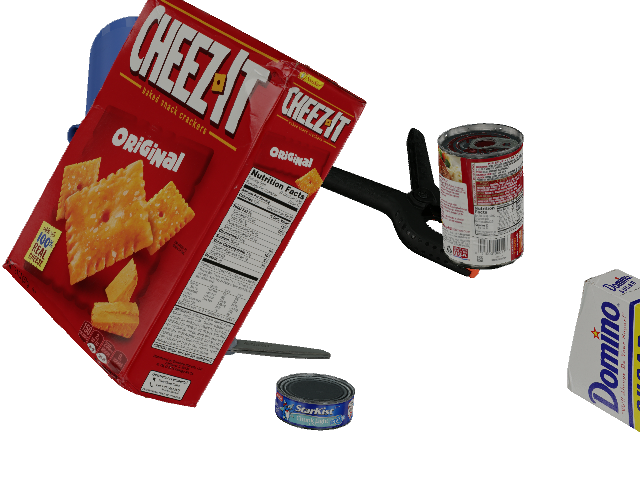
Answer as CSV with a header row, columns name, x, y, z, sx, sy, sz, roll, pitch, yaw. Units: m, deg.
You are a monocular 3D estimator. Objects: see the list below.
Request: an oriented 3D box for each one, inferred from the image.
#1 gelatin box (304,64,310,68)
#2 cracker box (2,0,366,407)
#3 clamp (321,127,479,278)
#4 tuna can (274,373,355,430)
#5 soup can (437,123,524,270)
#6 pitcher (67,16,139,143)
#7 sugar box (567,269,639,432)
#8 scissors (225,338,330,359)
name,x,y,z,sx,sy,sz,roll,pitch,yaw
gelatin box,-0.040,-0.110,0.957,0.073,0.030,0.089,-49,-1,43
cracker box,-0.093,-0.032,0.663,0.072,0.214,0.164,23,9,-47
clamp,0.095,-0.038,1.155,0.164,0.210,0.036,-16,-37,-29
tuna can,-0.007,0.174,1.155,0.086,0.034,0.086,5,13,-1
soup can,0.132,-0.036,0.866,0.068,0.102,0.068,-5,26,2
pitcher,-0.189,-0.144,1.185,0.145,0.149,0.243,-21,40,5
sugar box,0.250,0.096,0.719,0.048,0.093,0.176,-16,30,-37
scissors,-0.098,0.086,0.993,0.201,0.016,0.096,-2,32,-11
